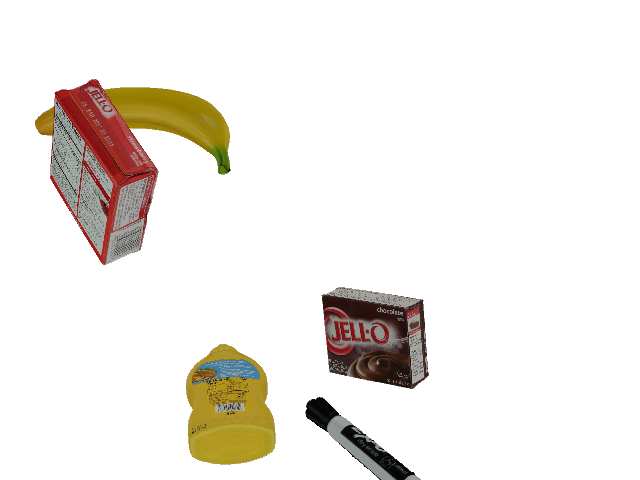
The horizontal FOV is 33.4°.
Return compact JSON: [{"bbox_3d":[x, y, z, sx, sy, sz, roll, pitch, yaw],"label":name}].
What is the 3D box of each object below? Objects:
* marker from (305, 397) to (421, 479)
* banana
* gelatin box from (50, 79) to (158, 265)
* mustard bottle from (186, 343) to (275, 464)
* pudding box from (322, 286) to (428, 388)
[{"bbox_3d":[0.031,0.148,0.755,0.020,0.020,0.121,0,26,-45],"label":"marker"},{"bbox_3d":[-0.159,-0.108,0.952,0.198,0.037,0.069,12,48,20],"label":"banana"},{"bbox_3d":[-0.131,-0.040,0.637,0.030,0.073,0.089,-24,-23,-29],"label":"gelatin box"},{"bbox_3d":[-0.109,0.180,1.249,0.096,0.058,0.191,-5,29,-6],"label":"mustard bottle"},{"bbox_3d":[0.058,0.101,1.132,0.114,0.090,0.039,5,20,36],"label":"pudding box"}]
